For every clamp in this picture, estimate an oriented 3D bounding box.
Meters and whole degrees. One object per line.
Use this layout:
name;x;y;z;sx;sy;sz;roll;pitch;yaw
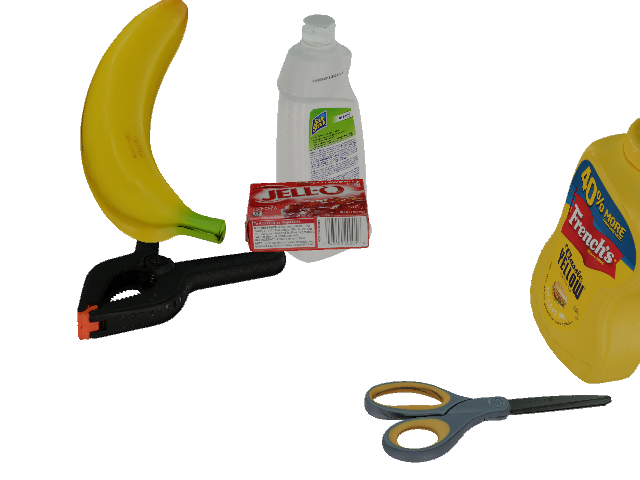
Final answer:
clamp;-0.157;0.027;0.989;0.165;0.036;0.209;25;36;30

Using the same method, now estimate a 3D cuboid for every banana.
banana;-0.098;-0.065;0.591;0.069;0.198;0.037;-4;-39;-12

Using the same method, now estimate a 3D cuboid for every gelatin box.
gelatin box;-0.010;-0.020;0.791;0.089;0.030;0.073;-2;23;0

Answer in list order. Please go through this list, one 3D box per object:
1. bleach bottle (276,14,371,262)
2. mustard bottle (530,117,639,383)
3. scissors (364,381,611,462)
bleach bottle;0.004;-0.104;1.063;0.102;0.251;0.068;-24;42;-32
mustard bottle;0.180;-0.005;0.634;0.058;0.096;0.192;-6;-41;-14
scissors;0.134;0.147;0.857;0.202;0.016;0.096;4;33;8
